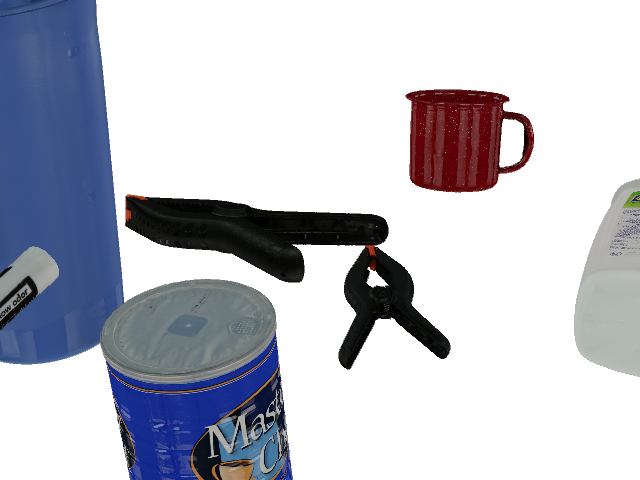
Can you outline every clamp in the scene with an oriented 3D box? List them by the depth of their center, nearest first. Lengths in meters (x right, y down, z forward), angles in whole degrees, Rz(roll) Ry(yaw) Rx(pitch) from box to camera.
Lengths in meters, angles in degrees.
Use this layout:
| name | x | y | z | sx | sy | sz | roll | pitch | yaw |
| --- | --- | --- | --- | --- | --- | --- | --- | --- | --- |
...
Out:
| name | x | y | z | sx | sy | sz | roll | pitch | yaw |
| --- | --- | --- | --- | --- | --- | --- | --- | --- | --- |
| clamp | -0.068 | -0.007 | 0.828 | 0.210 | 0.036 | 0.164 | 8 | 13 | 18 |
| clamp | 0.080 | 0.074 | 1.189 | 0.120 | 0.171 | 0.039 | 5 | -43 | -4 |

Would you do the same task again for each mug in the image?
| name | x | y | z | sx | sy | sz | roll | pitch | yaw |
| --- | --- | --- | --- | --- | --- | --- | --- | --- | --- |
| mug | 0.134 | -0.090 | 0.968 | 0.117 | 0.081 | 0.093 | 4 | 16 | 13 |

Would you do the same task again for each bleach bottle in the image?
| name | x | y | z | sx | sy | sz | roll | pitch | yaw |
| --- | --- | --- | --- | --- | --- | --- | --- | --- | --- |
| bleach bottle | 0.230 | 0.006 | 0.689 | 0.103 | 0.068 | 0.250 | 9 | 23 | 20 |

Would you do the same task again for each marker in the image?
| name | x | y | z | sx | sy | sz | roll | pitch | yaw |
| --- | --- | --- | --- | --- | --- | --- | --- | --- | --- |
| marker | -0.157 | 0.045 | 0.453 | 0.020 | 0.020 | 0.121 | 0 | 36 | 38 |

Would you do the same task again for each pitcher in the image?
| name | x | y | z | sx | sy | sz | roll | pitch | yaw |
| --- | --- | --- | --- | --- | --- | --- | --- | --- | --- |
| pitcher | -0.201 | -0.042 | 0.674 | 0.149 | 0.243 | 0.145 | -8 | 27 | -9 |

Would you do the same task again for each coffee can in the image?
| name | x | y | z | sx | sy | sz | roll | pitch | yaw |
| --- | --- | --- | --- | --- | --- | --- | --- | --- | --- |
| coffee can | -0.072 | 0.109 | 0.652 | 0.103 | 0.140 | 0.103 | -4 | 28 | 2 |
